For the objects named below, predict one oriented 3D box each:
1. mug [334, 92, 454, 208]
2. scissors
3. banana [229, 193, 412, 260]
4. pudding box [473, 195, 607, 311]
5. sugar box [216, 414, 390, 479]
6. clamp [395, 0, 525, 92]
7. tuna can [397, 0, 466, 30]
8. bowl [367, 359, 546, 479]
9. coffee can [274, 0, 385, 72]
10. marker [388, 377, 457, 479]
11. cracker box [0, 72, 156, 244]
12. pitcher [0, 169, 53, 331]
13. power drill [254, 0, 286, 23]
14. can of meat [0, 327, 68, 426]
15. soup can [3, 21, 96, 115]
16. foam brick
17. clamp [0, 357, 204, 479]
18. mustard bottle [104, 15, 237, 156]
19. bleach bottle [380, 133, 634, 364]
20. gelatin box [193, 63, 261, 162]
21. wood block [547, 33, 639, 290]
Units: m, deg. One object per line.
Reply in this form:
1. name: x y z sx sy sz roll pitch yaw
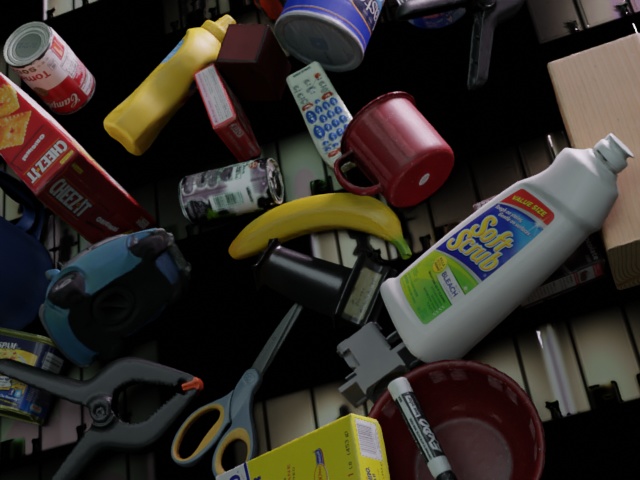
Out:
1. mug: 0.070 -0.082 1.062 0.117 0.093 0.081 -27 59 -18
2. scissors: -0.059 0.154 1.035 0.201 0.016 0.096 -44 58 -5
3. banana: -0.001 -0.015 1.089 0.198 0.037 0.069 -1 61 22
4. pudding box: 0.204 0.000 0.996 0.090 0.039 0.113 -23 57 9
5. sugar box: -0.018 0.224 0.922 0.176 0.048 0.093 -30 52 32
6. clamp: 0.157 -0.254 1.125 0.171 0.120 0.039 -60 18 -19
7. tuna can: 0.127 -0.276 1.181 0.086 0.033 0.086 -10 60 17
8. bowl: 0.117 0.188 0.919 0.162 0.055 0.162 -10 60 18
9. coffee can: 0.021 -0.273 1.181 0.103 0.102 0.140 11 67 27
10. marker: 0.090 0.169 0.894 0.020 0.020 0.121 -30 56 5
11. cracker box: -0.298 -0.087 1.175 0.072 0.164 0.214 -46 56 -4
12. pitcher: -0.388 -0.002 1.118 0.145 0.242 0.149 -19 63 7
13. power drill: -0.074 -0.358 1.296 0.184 0.057 0.188 -49 54 -4
14. can of meat: -0.322 0.142 1.125 0.102 0.057 0.084 7 68 26
15. soup can: -0.326 -0.207 1.289 0.069 0.102 0.068 -10 60 17
16. foam brick: -0.073 -0.198 1.195 0.053 0.078 0.051 5 64 22
17. clamp: -0.222 0.164 1.058 0.210 0.036 0.164 -24 80 -1
18. mustard bottle: -0.164 -0.184 1.219 0.058 0.096 0.191 41 80 -6
19. bleach bottle: 0.167 0.000 0.935 0.251 0.068 0.102 -46 40 22
20. gelatin box: -0.102 -0.139 1.177 0.030 0.073 0.089 -28 56 6
21. wood block: 0.282 -0.073 0.973 0.091 0.090 0.206 -17 58 13
